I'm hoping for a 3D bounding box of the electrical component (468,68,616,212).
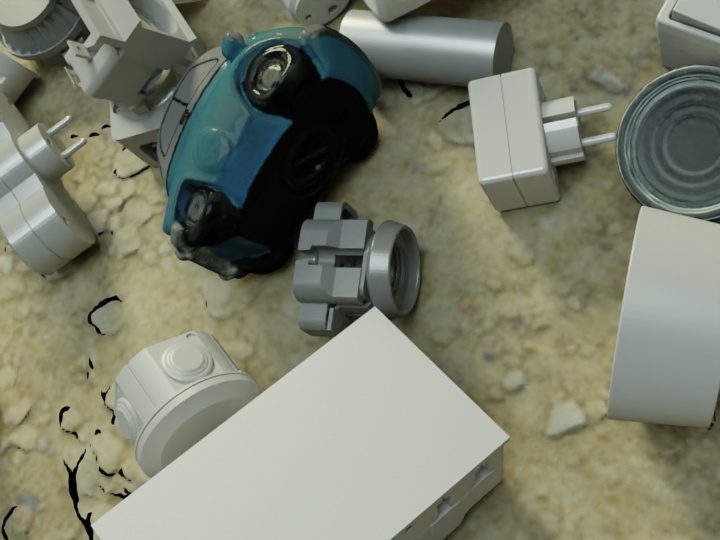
[{"bbox_3d":[0.107,-0.077,0.614,0.077,0.047,0.065,-10,70,17],"label":"electrical component"}]

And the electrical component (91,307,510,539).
[{"bbox_3d":[-0.026,0.122,0.561,0.186,0.060,0.105,-37,60,-17],"label":"electrical component"}]

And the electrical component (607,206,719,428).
[{"bbox_3d":[0.161,0.026,0.530,0.060,0.108,0.108,9,76,16],"label":"electrical component"}]

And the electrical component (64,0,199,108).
[{"bbox_3d":[-0.140,-0.134,0.647,0.064,0.081,0.042,-46,62,26],"label":"electrical component"}]

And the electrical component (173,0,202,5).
[{"bbox_3d":[-0.184,-0.239,0.735,0.150,0.089,0.061,37,130,29],"label":"electrical component"}]

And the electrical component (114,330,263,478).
[{"bbox_3d":[-0.100,0.078,0.620,0.080,0.080,0.051,-43,59,2],"label":"electrical component"}]

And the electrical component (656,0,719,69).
[{"bbox_3d":[0.218,-0.135,0.585,0.096,0.061,0.061,28,84,25],"label":"electrical component"}]

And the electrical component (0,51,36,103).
[{"bbox_3d":[-0.268,-0.136,0.765,0.055,0.055,0.047,33,90,26],"label":"electrical component"}]

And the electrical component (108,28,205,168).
[{"bbox_3d":[-0.135,-0.123,0.711,0.050,0.056,0.089,-13,69,15],"label":"electrical component"}]

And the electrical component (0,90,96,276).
[{"bbox_3d":[-0.215,-0.072,0.714,0.074,0.052,0.138,-35,79,5],"label":"electrical component"}]

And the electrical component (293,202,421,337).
[{"bbox_3d":[0.000,0.000,0.622,0.057,0.058,0.078,1,73,23],"label":"electrical component"}]

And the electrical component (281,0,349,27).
[{"bbox_3d":[-0.037,-0.194,0.705,0.045,0.045,0.055,-35,65,6],"label":"electrical component"}]
